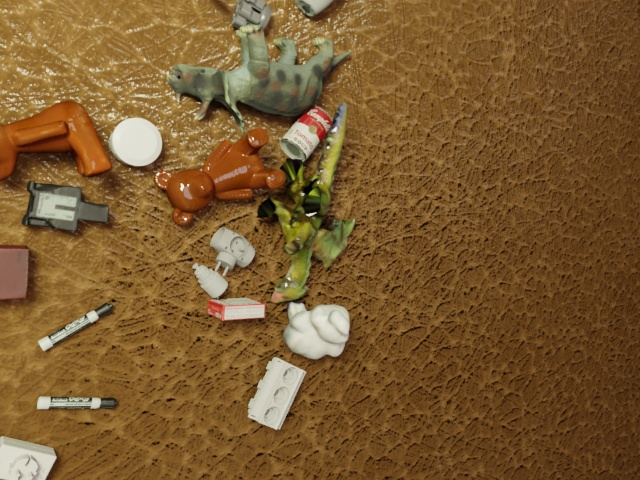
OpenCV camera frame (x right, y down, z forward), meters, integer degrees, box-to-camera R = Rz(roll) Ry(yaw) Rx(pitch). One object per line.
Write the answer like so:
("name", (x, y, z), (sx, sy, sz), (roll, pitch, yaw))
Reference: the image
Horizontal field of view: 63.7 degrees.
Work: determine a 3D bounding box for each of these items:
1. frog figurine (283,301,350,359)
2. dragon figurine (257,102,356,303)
("frog figurine", (0.004, 0.187, 1.037), (0.135, 0.124, 0.159), (48, -21, -26))
("dragon figurine", (0.003, -0.054, 1.064), (0.123, 0.413, 0.239), (24, -11, 31))
